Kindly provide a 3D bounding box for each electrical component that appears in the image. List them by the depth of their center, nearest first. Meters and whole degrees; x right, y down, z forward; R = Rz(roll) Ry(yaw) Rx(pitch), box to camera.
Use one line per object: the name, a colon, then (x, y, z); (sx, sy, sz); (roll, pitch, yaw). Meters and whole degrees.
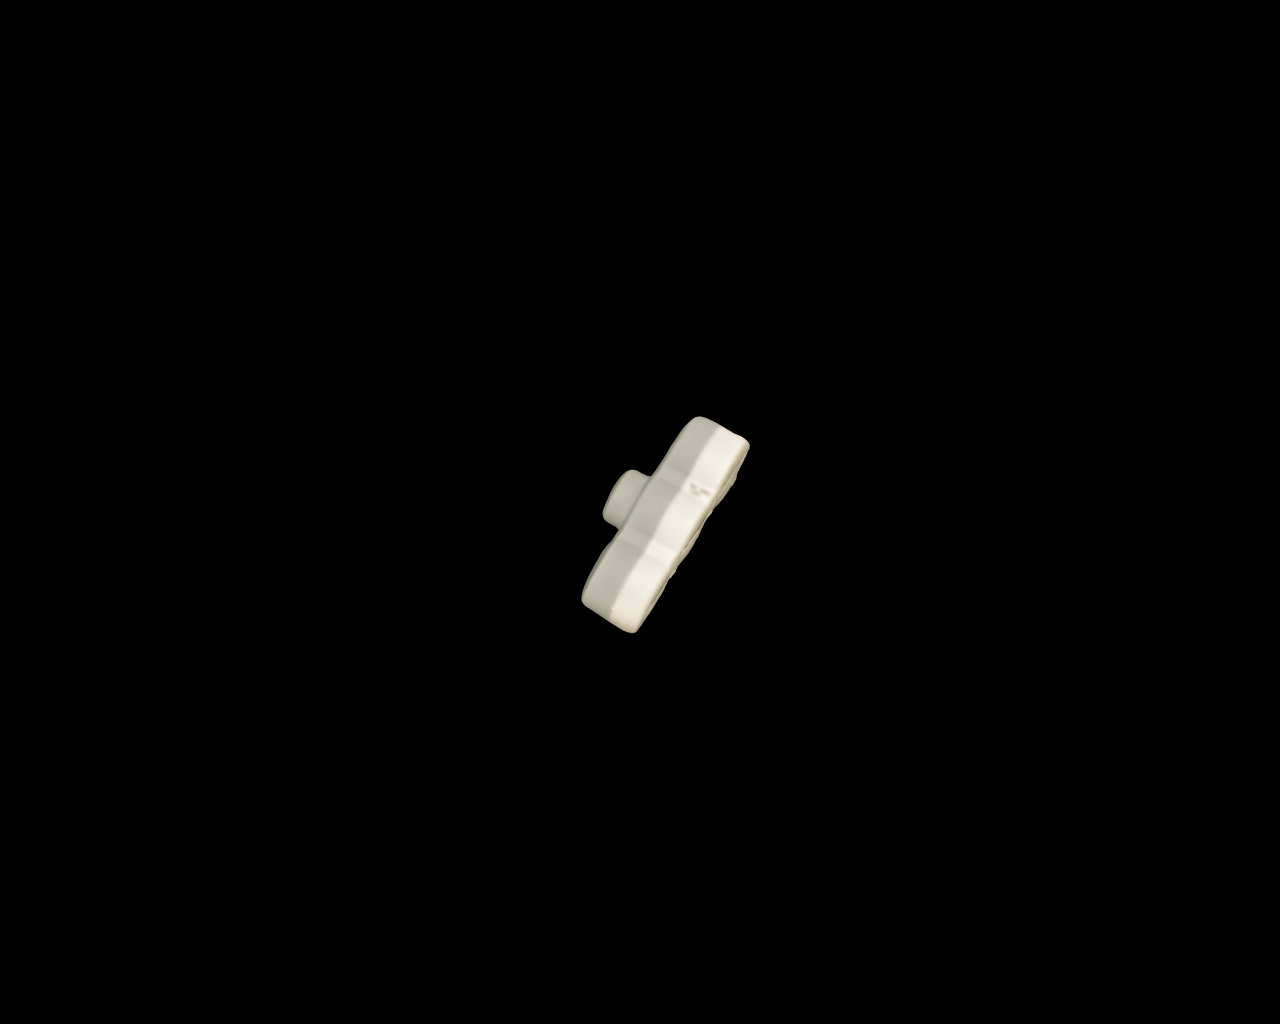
electrical component: (0.001, -0.003, 0.650); (0.074, 0.138, 0.052); (31, -11, 7)
